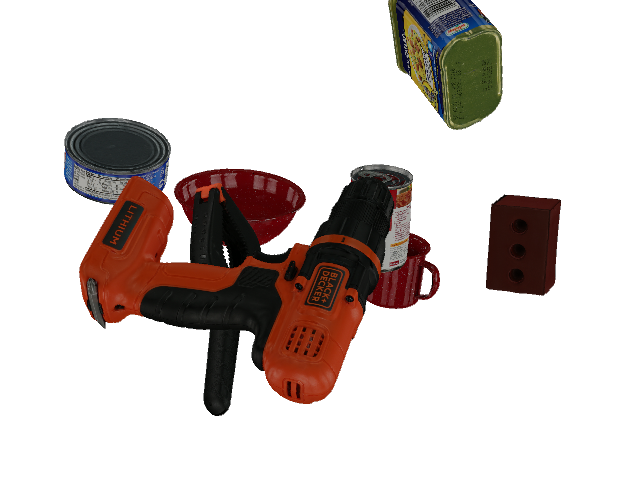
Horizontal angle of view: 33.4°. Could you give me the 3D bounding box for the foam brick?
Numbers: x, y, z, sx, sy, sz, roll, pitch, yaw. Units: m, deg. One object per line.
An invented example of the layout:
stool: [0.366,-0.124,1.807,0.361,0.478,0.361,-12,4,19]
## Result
foam brick: [0.176,0.003,0.927,0.053,0.078,0.051,6,16,22]

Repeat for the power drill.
power drill: [-0.053,0.011,0.725,0.188,0.184,0.057,12,-41,13]

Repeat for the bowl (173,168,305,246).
bowl: [-0.101,-0.035,1.318,0.162,0.055,0.162,5,25,-2]

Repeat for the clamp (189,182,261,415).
clamp: [-0.075,0.049,1.026,0.036,0.210,0.164,-12,-1,30]

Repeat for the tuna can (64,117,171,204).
tuna can: [-0.167,-0.065,0.876,0.086,0.034,0.086,8,34,-6]

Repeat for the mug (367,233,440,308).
mug: [0.109,0.044,1.448,0.117,0.081,0.093,18,26,28]

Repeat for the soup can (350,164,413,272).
soup can: [0.064,-0.024,1.171,0.068,0.102,0.068,2,25,-1]

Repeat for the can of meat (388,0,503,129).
can of meat: [0.101,-0.150,0.841,0.057,0.084,0.102,-25,-37,-7]
